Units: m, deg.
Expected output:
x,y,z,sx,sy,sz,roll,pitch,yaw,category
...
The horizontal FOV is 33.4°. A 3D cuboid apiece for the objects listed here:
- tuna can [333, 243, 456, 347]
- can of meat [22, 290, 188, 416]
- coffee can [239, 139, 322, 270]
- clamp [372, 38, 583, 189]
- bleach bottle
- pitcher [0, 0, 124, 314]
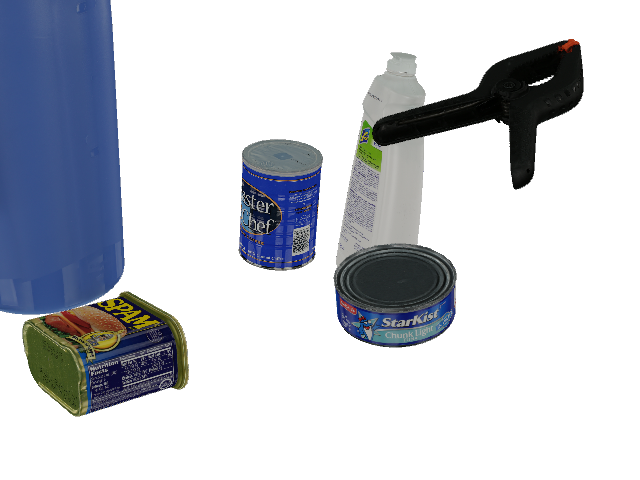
x,y,z,sx,sy,sz,roll,pitch,yaw,category
0.053,0.038,0.752,0.086,0.034,0.086,-4,31,2,tuna can
-0.158,0.082,0.778,0.083,0.057,0.102,-14,22,-35,can of meat
-0.052,-0.047,1.378,0.103,0.140,0.103,3,28,-2,coffee can
0.172,-0.116,0.938,0.209,0.036,0.165,-32,40,-24,clamp
0.075,-0.075,1.155,0.068,0.251,0.103,-4,23,-30,bleach bottle
-0.201,-0.074,0.692,0.149,0.243,0.145,-4,27,-7,pitcher
